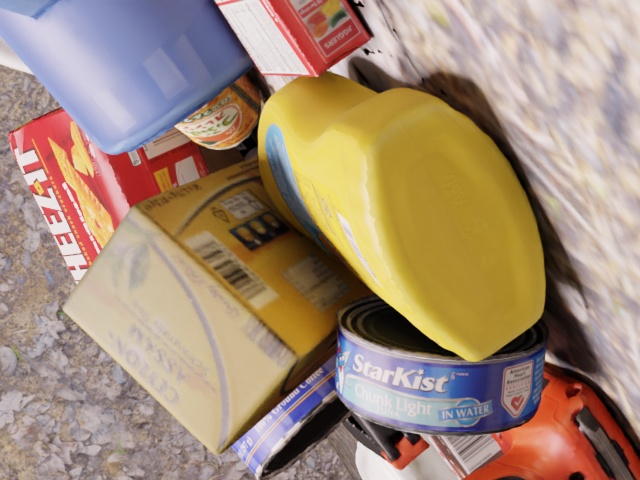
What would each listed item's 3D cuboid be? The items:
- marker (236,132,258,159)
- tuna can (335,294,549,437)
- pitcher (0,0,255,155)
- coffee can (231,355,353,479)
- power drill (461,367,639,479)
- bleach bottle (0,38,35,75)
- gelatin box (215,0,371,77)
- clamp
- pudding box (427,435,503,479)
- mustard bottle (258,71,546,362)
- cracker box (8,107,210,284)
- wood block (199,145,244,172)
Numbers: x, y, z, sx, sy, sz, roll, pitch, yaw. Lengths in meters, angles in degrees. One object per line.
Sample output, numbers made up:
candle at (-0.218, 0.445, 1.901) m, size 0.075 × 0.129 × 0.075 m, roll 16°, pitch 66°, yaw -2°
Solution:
marker at (-0.060, -0.080, 0.803) m, size 0.121 × 0.020 × 0.020 m, roll 53°, pitch 172°, yaw 15°
tuna can at (0.049, 0.048, 0.435) m, size 0.086 × 0.086 × 0.034 m, roll -143°, pitch 53°, yaw -67°
pitcher at (-0.133, -0.159, 0.489) m, size 0.242 × 0.149 × 0.145 m, roll 54°, pitch 163°, yaw -15°
coffee can at (-0.042, 0.055, 0.628) m, size 0.140 × 0.102 × 0.103 m, roll 47°, pitch 170°, yaw 15°
power drill at (0.039, 0.130, 0.478) m, size 0.057 × 0.187 × 0.185 m, roll 54°, pitch 171°, yaw -11°
bleach bottle at (-0.197, -0.162, 0.768) m, size 0.102 × 0.068 × 0.251 m, roll 13°, pitch -170°, yaw -17°
gelatin box at (-0.022, -0.105, 0.437) m, size 0.073 × 0.030 × 0.089 m, roll 56°, pitch 172°, yaw -17°
clamp at (0.004, 0.098, 0.786) m, size 0.210 × 0.036 × 0.164 m, roll 43°, pitch 164°, yaw 34°
pudding box at (0.100, 0.137, 0.672) m, size 0.113 × 0.039 × 0.090 m, roll 56°, pitch 174°, yaw -3°
mustard bottle at (0.017, -0.022, 0.442) m, size 0.096 × 0.058 × 0.192 m, roll 59°, pitch 171°, yaw -21°
cracker box at (-0.146, -0.026, 0.785) m, size 0.214 × 0.072 × 0.164 m, roll -1°, pitch 114°, yaw 61°
wood block at (-0.113, -0.071, 0.892) m, size 0.206 × 0.090 × 0.090 m, roll 53°, pitch 172°, yaw 12°
